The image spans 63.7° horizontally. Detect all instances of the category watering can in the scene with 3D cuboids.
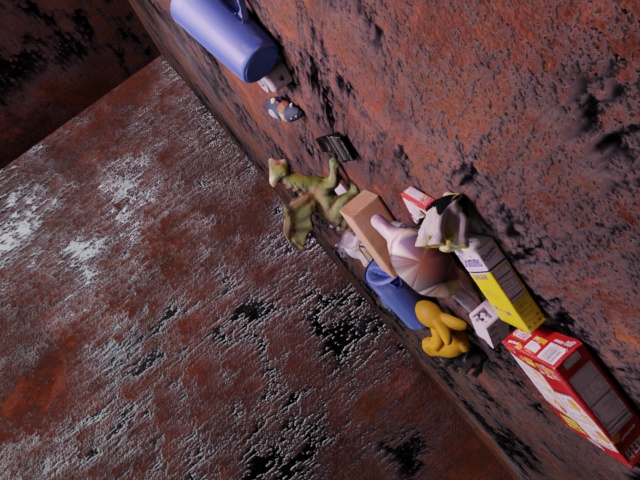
[{"bbox_3d":[0.240,0.068,1.059,0.348,0.103,0.225,42,-173,2],"label":"watering can"}]

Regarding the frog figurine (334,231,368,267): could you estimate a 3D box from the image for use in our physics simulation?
[{"bbox_3d":[0.145,0.028,1.760,0.160,0.125,0.134,9,149,22],"label":"frog figurine"}]

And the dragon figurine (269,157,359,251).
[{"bbox_3d":[0.004,-0.071,1.414,0.406,0.244,0.122,55,167,-14],"label":"dragon figurine"}]
